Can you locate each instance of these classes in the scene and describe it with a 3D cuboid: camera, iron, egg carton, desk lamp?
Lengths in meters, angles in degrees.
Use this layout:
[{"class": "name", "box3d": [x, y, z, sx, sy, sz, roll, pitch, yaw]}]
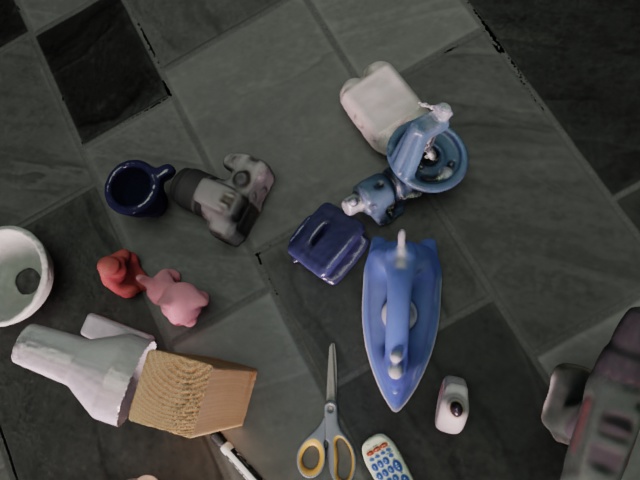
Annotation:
[{"class": "camera", "box3d": [-0.165, -0.082, 0.919, 0.136, 0.101, 0.143, 25, 82, 14]}, {"class": "iron", "box3d": [0.112, 0.112, 0.807, 0.118, 0.141, 0.258, 2, 77, 10]}, {"class": "egg carton", "box3d": [0.103, -0.213, 0.924, 0.107, 0.069, 0.150, -35, 74, 0]}, {"class": "desk lamp", "box3d": [-0.317, 0.176, 0.822, 0.203, 0.214, 0.118, 17, 80, 13]}]

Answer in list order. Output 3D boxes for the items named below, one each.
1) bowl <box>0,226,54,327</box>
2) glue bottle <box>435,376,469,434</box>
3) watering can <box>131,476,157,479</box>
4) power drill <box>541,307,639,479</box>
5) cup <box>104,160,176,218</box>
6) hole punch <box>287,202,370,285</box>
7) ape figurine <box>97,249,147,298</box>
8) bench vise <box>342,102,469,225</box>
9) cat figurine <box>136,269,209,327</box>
[{"class": "bowl", "box3d": [-0.508, 0.065, 0.952, 0.167, 0.075, 0.167, -2, 76, 9]}, {"class": "glue bottle", "box3d": [0.176, 0.219, 0.754, 0.037, 0.173, 0.078, 8, 78, 11]}, {"class": "watering can", "box3d": [-0.291, 0.386, 0.778, 0.100, 0.194, 0.173, 28, 82, 15]}, {"class": "power drill", "box3d": [0.344, 0.201, 0.714, 0.075, 0.208, 0.230, 16, 80, 13]}, {"class": "cup", "box3d": [-0.278, -0.081, 0.939, 0.117, 0.095, 0.091, -29, 74, 2]}, {"class": "hole punch", "box3d": [0.008, 0.003, 0.876, 0.101, 0.091, 0.109, 37, 85, 15]}, {"class": "ape figurine", "box3d": [-0.322, 0.050, 0.916, 0.076, 0.092, 0.078, 6, 78, 11]}, {"class": "bench vise", "box3d": [0.130, -0.100, 0.814, 0.121, 0.220, 0.207, 39, 85, 16]}, {"class": "cat figurine", "box3d": [-0.225, 0.087, 0.879, 0.127, 0.118, 0.067, 30, 83, 15]}]
